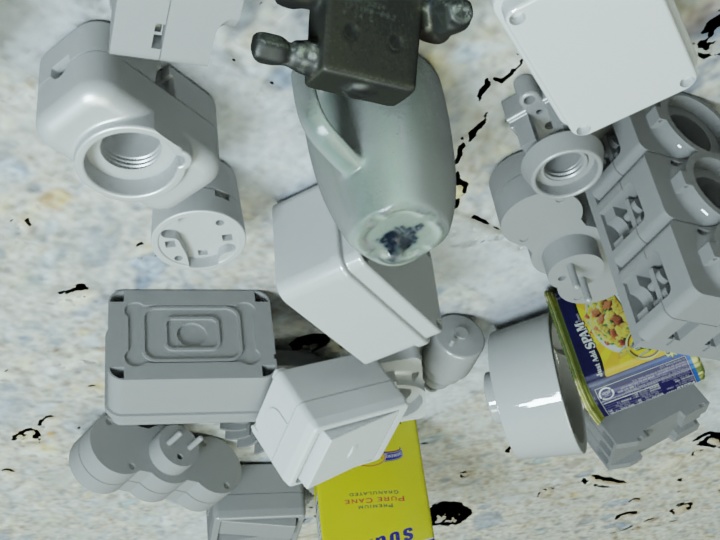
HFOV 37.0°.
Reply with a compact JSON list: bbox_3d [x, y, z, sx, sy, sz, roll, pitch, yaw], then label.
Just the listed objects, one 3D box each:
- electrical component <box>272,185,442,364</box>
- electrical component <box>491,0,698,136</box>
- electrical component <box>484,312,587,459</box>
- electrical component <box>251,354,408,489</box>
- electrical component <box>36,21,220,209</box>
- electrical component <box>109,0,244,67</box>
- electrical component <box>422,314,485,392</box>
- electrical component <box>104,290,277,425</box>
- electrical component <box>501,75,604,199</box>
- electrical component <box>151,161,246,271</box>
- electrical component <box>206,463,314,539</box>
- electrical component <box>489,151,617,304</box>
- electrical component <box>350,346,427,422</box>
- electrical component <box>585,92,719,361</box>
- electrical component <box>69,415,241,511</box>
[{"bbox_3d":[0.000,0.000,0.683,0.057,0.078,0.113,-23,141,22],"label":"electrical component"},{"bbox_3d":[0.119,-0.131,0.553,0.078,0.057,0.113,-24,141,19],"label":"electrical component"},{"bbox_3d":[0.128,0.091,0.811,0.060,0.108,0.108,-14,143,17],"label":"electrical component"},{"bbox_3d":[-0.013,0.100,0.727,0.096,0.061,0.061,-9,138,-38],"label":"electrical component"},{"bbox_3d":[-0.121,-0.077,0.570,0.054,0.059,0.095,-30,139,25],"label":"electrical component"},{"bbox_3d":[-0.083,-0.144,0.497,0.056,0.050,0.089,4,141,-18],"label":"electrical component"},{"bbox_3d":[0.066,0.067,0.818,0.040,0.040,0.078,3,142,-16],"label":"electrical component"},{"bbox_3d":[-0.117,0.060,0.737,0.113,0.078,0.057,0,139,-13],"label":"electrical component"},{"bbox_3d":[0.114,-0.075,0.627,0.048,0.055,0.066,-28,139,23],"label":"electrical component"},{"bbox_3d":[-0.097,-0.035,0.640,0.055,0.047,0.055,-6,143,-5],"label":"electrical component"},{"bbox_3d":[-0.087,0.212,0.957,0.096,0.061,0.061,1,142,-13],"label":"electrical component"},{"bbox_3d":[0.136,-0.013,0.699,0.052,0.073,0.138,-27,140,21],"label":"electrical component"},{"bbox_3d":[0.020,0.077,0.807,0.050,0.055,0.089,-9,143,0],"label":"electrical component"},{"bbox_3d":[0.193,-0.028,0.627,0.089,0.150,0.061,10,140,-24],"label":"electrical component"},{"bbox_3d":[-0.155,0.149,0.866,0.138,0.052,0.074,20,134,-34],"label":"electrical component"}]
